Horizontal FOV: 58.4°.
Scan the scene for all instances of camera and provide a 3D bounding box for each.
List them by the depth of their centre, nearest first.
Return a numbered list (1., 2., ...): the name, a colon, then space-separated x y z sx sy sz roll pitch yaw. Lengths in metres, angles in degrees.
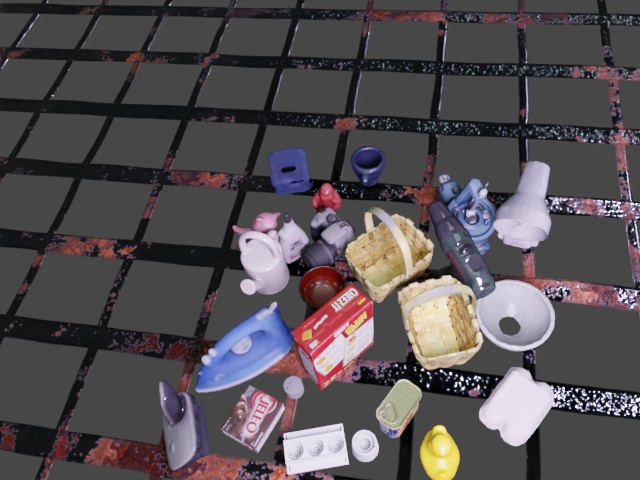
1. camera: 0.013 0.005 1.403 0.137 0.101 0.142 -35 60 -15

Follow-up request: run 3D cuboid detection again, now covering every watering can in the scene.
1. watering can: -0.134 0.048 1.337 0.101 0.194 0.172 -8 57 2

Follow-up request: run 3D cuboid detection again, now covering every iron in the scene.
1. iron: -0.178 0.233 1.254 0.259 0.142 0.118 -35 60 -15

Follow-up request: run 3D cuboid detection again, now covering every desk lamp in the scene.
1. desk lamp: 0.474 -0.068 1.329 0.117 0.214 0.203 15 60 16

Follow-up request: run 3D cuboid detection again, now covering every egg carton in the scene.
1. egg carton: 0.400 0.337 1.161 0.107 0.069 0.150 34 67 25

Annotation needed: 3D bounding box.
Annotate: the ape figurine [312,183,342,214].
1. ape figurine: 0.017 -0.112 1.484 0.077 0.092 0.076 12 59 14

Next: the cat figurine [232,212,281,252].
1. cat figurine: -0.156 -0.028 1.435 0.127 0.118 0.067 -6 57 3

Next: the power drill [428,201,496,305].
1. power drill: 0.302 0.049 1.276 0.076 0.209 0.229 -24 58 -9

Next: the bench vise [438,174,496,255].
1. bench vise: 0.332 -0.086 1.354 0.122 0.220 0.207 -37 60 -16

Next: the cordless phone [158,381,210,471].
1. cordless phone: -0.292 0.370 1.151 0.094 0.185 0.147 -19 57 -5

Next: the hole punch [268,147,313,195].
1. hole punch: -0.081 -0.186 1.545 0.108 0.091 0.101 -10 56 0

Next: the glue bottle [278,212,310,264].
1. glue bottle: -0.069 -0.012 1.381 0.078 0.173 0.037 -37 60 -16

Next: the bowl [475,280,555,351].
1. bowl: 0.423 0.176 1.260 0.167 0.075 0.167 -3 57 5

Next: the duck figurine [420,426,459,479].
1. duck figurine: 0.236 0.415 1.120 0.077 0.086 0.104 -2 57 6

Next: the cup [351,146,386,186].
1. cup: 0.127 -0.176 1.511 0.091 0.095 0.118 5 58 10
